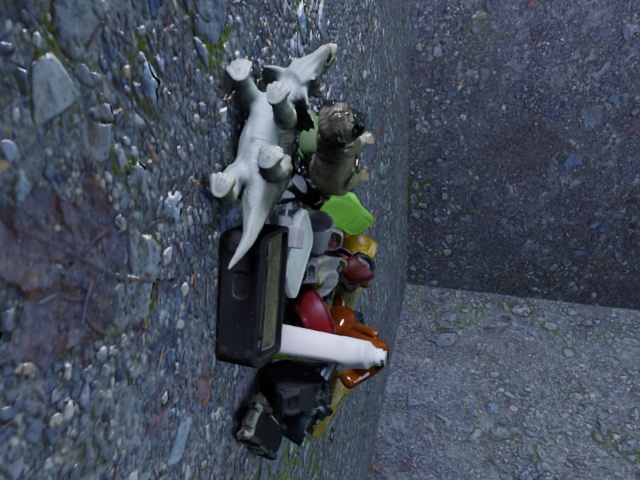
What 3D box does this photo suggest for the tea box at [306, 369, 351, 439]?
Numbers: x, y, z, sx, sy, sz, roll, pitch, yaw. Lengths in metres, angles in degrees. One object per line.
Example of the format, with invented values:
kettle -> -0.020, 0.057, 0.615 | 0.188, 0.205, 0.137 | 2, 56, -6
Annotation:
tea box -> 0.011, 0.417, 1.383 | 0.169, 0.068, 0.098 | -53, 154, -16

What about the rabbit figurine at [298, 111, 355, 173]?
rabbit figurine -> 0.008, -0.206, 1.149 | 0.170, 0.121, 0.159 | 25, 65, -77

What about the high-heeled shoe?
high-heeled shoe -> -0.043, -0.082, 1.094 | 0.248, 0.086, 0.145 | 62, 40, -57

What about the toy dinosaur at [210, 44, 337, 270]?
toy dinosaur -> -0.084, -0.139, 0.860 | 0.192, 0.131, 0.404 | 42, 61, -71

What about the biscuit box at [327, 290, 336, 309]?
biscuit box -> -0.007, 0.170, 1.351 | 0.062, 0.059, 0.203 | 77, 24, -51

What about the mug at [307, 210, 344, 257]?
mug -> -0.003, -0.004, 1.233 | 0.081, 0.110, 0.107 | -77, 178, -47

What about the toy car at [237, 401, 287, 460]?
toy car -> -0.113, 0.371, 1.041 | 0.201, 0.056, 0.073 | 72, 34, -54

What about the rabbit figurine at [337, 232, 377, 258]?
rabbit figurine -> 0.070, 0.053, 1.509 | 0.173, 0.122, 0.162 | -64, 160, -5

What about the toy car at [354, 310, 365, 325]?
toy car -> 0.053, 0.262, 1.566 | 0.102, 0.109, 0.161 | 48, 58, -41

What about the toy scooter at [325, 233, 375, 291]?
toy scooter -> 0.040, 0.067, 1.339 | 0.135, 0.184, 0.075 | -54, 179, -18

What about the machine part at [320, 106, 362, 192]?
machine part -> 0.042, -0.225, 1.343 | 0.201, 0.087, 0.200 | -6, 101, -76

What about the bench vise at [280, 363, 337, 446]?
bench vise -> -0.017, 0.347, 1.226 | 0.240, 0.129, 0.223 | -54, 159, -29

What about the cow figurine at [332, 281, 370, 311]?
cow figurine -> 0.060, 0.167, 1.456 | 0.127, 0.085, 0.194 | -92, -154, -81

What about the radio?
radio -> -0.111, 0.090, 0.903 | 0.131, 0.073, 0.229 | -22, 116, -74

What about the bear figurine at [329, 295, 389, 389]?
bear figurine -> 0.062, 0.223, 1.231 | 0.132, 0.196, 0.120 | -10, 131, -43

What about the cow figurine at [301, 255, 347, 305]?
cow figurine -> 0.005, 0.104, 1.264 | 0.098, 0.068, 0.167 | -16, 144, -29

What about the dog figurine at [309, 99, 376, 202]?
dog figurine -> 0.022, -0.150, 0.955 | 0.190, 0.121, 0.172 | -15, 113, -77

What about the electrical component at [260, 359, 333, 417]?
electrical component -> -0.055, 0.286, 1.075 | 0.115, 0.134, 0.058 | -6, 109, -31

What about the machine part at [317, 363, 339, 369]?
machine part -> 0.035, 0.274, 1.413 | 0.079, 0.079, 0.243 | -69, 178, -45
